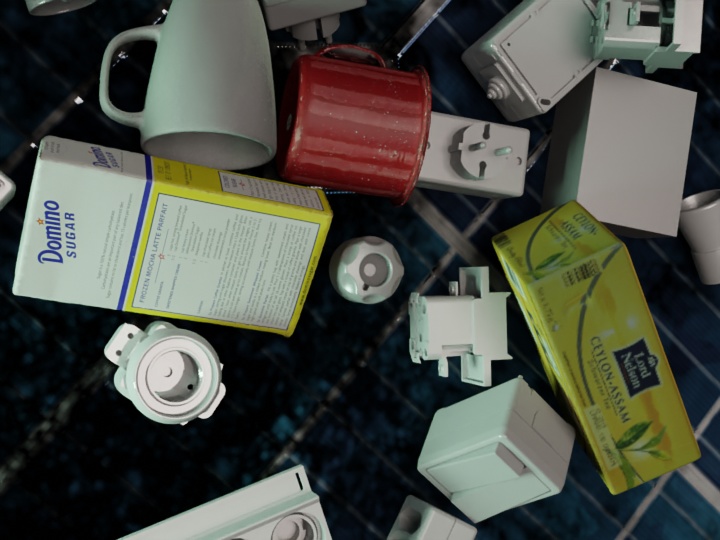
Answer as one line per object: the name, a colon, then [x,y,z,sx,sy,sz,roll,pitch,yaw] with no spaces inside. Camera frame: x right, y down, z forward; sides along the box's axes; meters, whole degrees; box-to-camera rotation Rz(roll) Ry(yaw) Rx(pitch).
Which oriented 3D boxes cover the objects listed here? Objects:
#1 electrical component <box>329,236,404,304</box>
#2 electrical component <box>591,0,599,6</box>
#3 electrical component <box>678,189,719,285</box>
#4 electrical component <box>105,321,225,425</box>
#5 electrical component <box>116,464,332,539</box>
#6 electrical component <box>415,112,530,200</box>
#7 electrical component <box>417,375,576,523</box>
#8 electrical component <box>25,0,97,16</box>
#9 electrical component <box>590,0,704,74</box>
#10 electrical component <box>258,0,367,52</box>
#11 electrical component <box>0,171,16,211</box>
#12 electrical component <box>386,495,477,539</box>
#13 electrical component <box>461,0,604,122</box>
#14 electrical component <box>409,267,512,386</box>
electrical component: [0.000,0.000,0.704,0.043,0.062,0.043,0,90,-19]
electrical component: [0.179,-0.215,0.758,0.080,0.080,0.051,46,72,-13]
electrical component: [0.264,-0.022,0.806,0.044,0.044,0.065,-27,103,-17]
electrical component: [-0.118,0.064,0.667,0.078,0.057,0.058,36,79,-15]
electrical component: [-0.083,0.179,0.675,0.121,0.063,0.078,-20,96,-18]
electrical component: [0.076,-0.078,0.723,0.083,0.076,0.047,7,87,-18]
electrical component: [0.085,0.125,0.717,0.062,0.096,0.061,45,42,-18]
electrical component: [-0.174,-0.203,0.656,0.079,0.043,0.077,-17,95,-18]
electrical component: [0.185,-0.158,0.699,0.064,0.081,0.042,5,87,3]
electrical component: [-0.033,-0.175,0.696,0.066,0.047,0.076,-17,140,-8]
electrical component: [-0.255,-0.055,0.619,0.096,0.061,0.061,42,78,-14]
electrical component: [0.054,0.209,0.730,0.076,0.047,0.083,29,81,-16]
electrical component: [0.118,-0.148,0.745,0.096,0.061,0.061,-42,102,-14]
electrical component: [0.067,0.038,0.738,0.064,0.042,0.081,-1,89,-17]
